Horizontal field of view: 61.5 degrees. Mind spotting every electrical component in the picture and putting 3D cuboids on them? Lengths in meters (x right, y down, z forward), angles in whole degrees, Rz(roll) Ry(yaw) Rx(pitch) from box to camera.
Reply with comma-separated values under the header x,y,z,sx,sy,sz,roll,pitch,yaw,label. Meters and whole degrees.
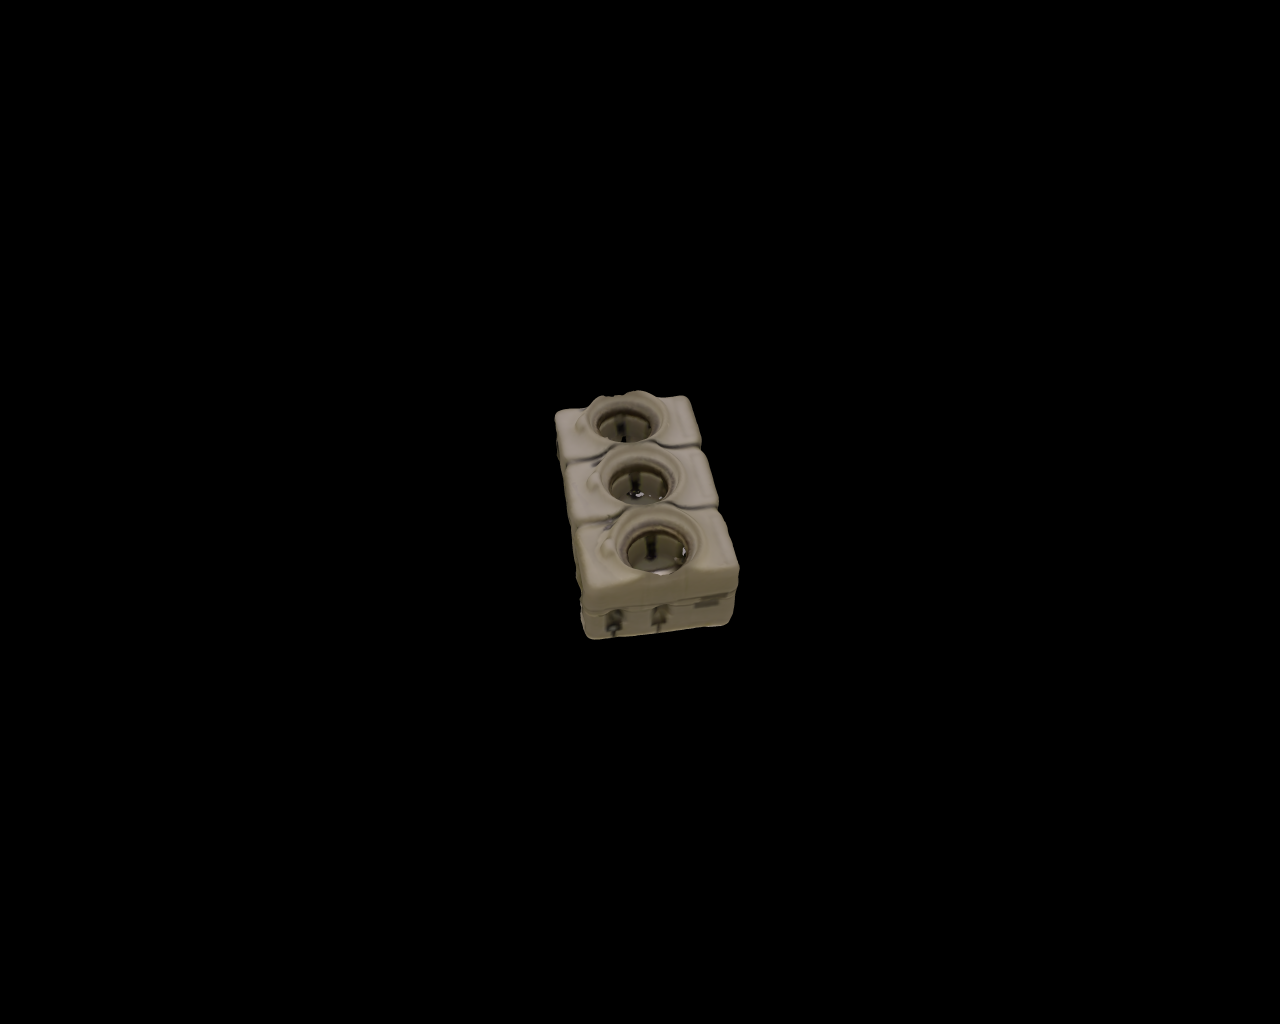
x,y,z,sx,sy,sz,roll,pitch,yaw,label
0.001,-0.003,0.650,0.089,0.150,0.061,-7,-43,-7,electrical component
